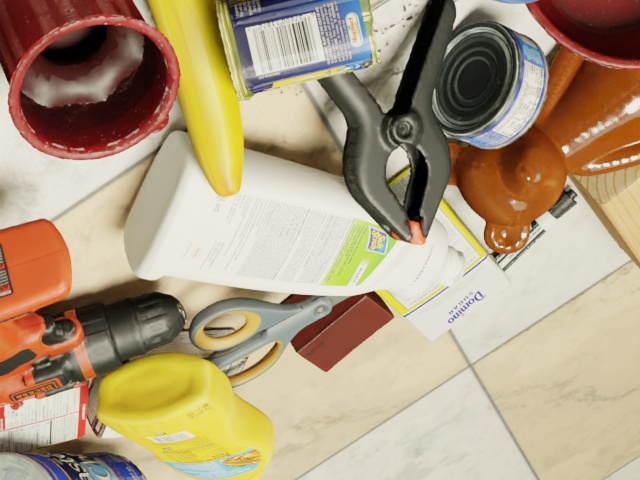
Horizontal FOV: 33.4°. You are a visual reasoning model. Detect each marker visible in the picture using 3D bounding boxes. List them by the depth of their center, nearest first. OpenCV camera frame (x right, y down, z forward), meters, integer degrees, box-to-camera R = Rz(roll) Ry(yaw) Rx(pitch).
[{"bbox_3d":[0.187,-0.002,0.970,0.121,0.020,0.020,-46,140,17],"label":"marker"}]

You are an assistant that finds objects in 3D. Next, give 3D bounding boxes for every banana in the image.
[{"bbox_3d":[-0.078,-0.115,0.621,0.037,0.069,0.198,-4,135,12],"label":"banana"}]

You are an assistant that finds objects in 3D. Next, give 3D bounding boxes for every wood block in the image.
[{"bbox_3d":[0.286,-0.042,0.936,0.090,0.091,0.205,-40,142,10],"label":"wood block"}]

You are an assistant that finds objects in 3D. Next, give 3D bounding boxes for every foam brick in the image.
[{"bbox_3d":[0.011,0.062,0.892,0.078,0.051,0.053,-39,141,8],"label":"foam brick"}]

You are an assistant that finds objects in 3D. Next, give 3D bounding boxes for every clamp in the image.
[{"bbox_3d":[0.039,-0.079,0.715,0.120,0.039,0.171,-5,97,-17],"label":"clamp"}]

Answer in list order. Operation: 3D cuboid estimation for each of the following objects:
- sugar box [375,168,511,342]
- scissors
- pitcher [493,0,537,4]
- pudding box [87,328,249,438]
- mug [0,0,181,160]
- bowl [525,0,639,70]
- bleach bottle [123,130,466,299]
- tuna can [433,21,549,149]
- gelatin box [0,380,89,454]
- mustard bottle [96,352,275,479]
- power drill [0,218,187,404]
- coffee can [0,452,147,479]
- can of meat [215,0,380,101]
[{"bbox_3d":[0.087,0.016,0.900,0.093,0.048,0.176,-36,144,8],"label":"sugar box"},{"bbox_3d":[-0.017,0.046,0.824,0.202,0.016,0.096,-38,134,7],"label":"scissors"},{"bbox_3d":[0.052,-0.209,0.563,0.242,0.149,0.145,5,100,-42],"label":"pitcher"},{"bbox_3d":[-0.125,0.116,0.869,0.113,0.039,0.090,0,130,-38],"label":"pudding box"},{"bbox_3d":[-0.127,-0.100,0.595,0.093,0.081,0.117,-42,141,13],"label":"mug"},{"bbox_3d":[0.197,-0.186,0.702,0.162,0.162,0.055,-29,179,-4],"label":"bowl"},{"bbox_3d":[-0.005,0.001,0.764,0.250,0.068,0.103,15,119,-30],"label":"bleach bottle"},{"bbox_3d":[0.116,-0.109,0.750,0.033,0.086,0.086,14,123,-41],"label":"tuna can"},{"bbox_3d":[-0.226,0.131,0.823,0.089,0.030,0.073,-11,139,-25],"label":"gelatin box"},{"bbox_3d":[-0.089,0.152,0.842,0.096,0.058,0.191,-13,146,16],"label":"mustard bottle"},{"bbox_3d":[-0.184,0.054,0.705,0.184,0.057,0.188,-20,157,-9],"label":"power drill"},{"bbox_3d":[-0.209,0.219,0.841,0.103,0.103,0.140,-40,159,10],"label":"coffee can"},{"bbox_3d":[-0.012,-0.119,0.626,0.084,0.102,0.057,-12,98,2],"label":"can of meat"}]
